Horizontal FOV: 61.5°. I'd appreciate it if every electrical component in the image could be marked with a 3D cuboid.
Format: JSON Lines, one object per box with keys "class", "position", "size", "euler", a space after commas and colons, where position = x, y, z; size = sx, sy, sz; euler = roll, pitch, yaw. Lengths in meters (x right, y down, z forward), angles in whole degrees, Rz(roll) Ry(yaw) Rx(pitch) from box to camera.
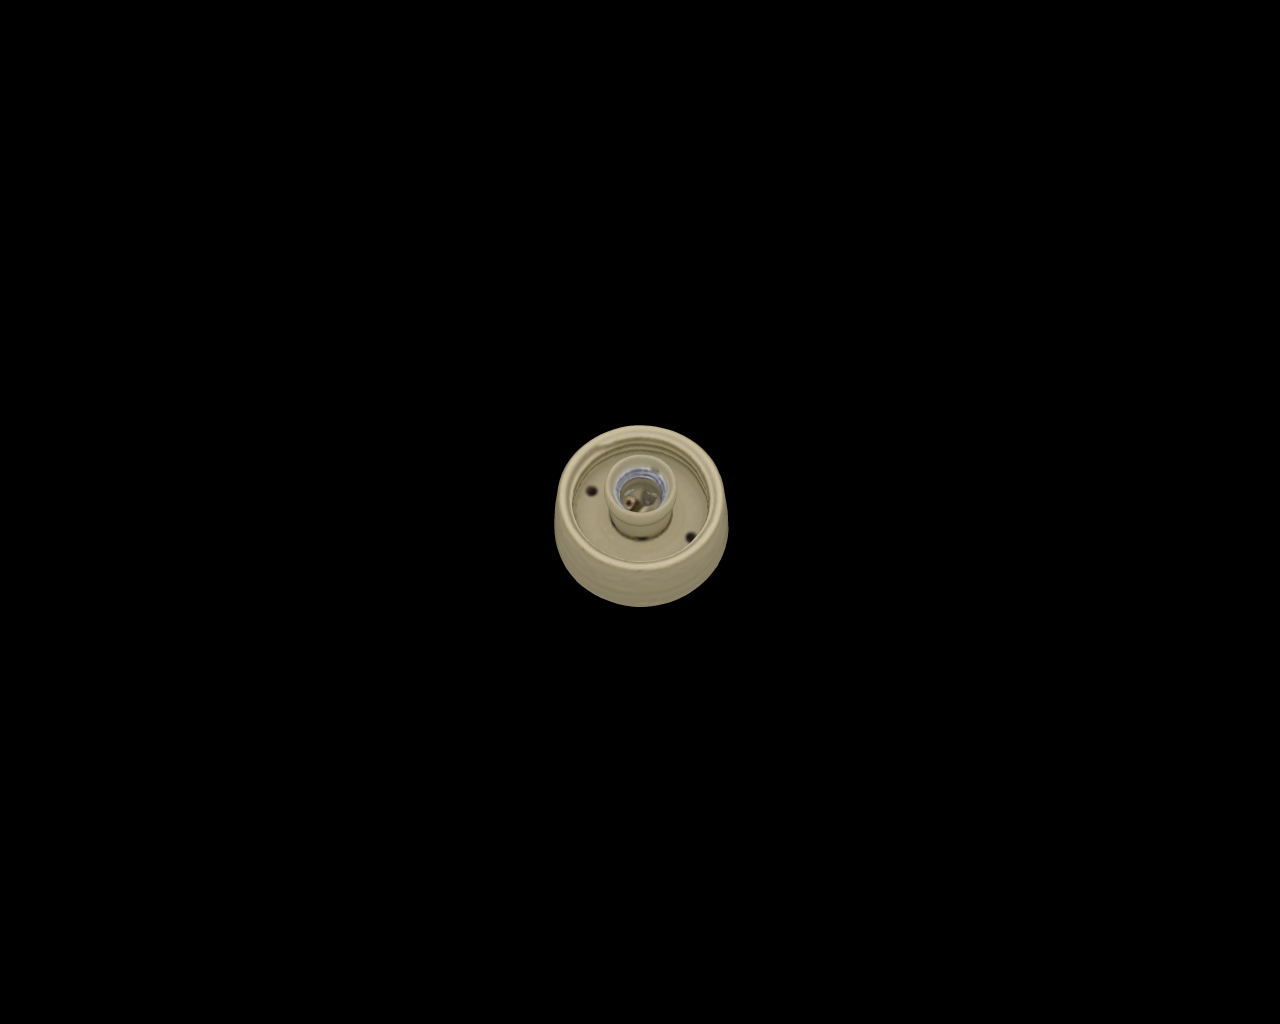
{"class": "electrical component", "position": [0.001, -0.003, 0.650], "size": [0.108, 0.108, 0.060], "euler": [0, -27, 0]}
